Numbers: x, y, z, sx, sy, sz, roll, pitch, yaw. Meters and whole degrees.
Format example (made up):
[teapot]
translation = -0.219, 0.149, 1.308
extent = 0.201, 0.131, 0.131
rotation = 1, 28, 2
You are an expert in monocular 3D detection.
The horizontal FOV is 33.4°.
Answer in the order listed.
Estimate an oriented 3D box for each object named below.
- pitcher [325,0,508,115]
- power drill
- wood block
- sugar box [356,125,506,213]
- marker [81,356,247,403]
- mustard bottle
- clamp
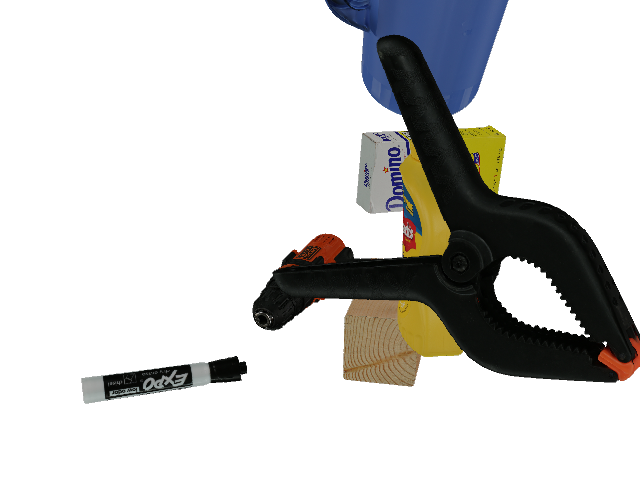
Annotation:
[pitcher]
translation = 0.087, -0.215, 0.870
extent = 0.149, 0.144, 0.243
rotation = 27, -34, 15
[power drill]
translation = 0.039, 0.052, 1.143
extent = 0.188, 0.057, 0.184
rotation = 9, 29, 22
[wood block]
translation = 0.091, 0.101, 1.385
extent = 0.091, 0.090, 0.206
rotation = 5, 20, 10
[sugar box]
translation = 0.134, -0.086, 1.295
extent = 0.176, 0.093, 0.048
rotation = -7, 26, -22
[marker]
translation = -0.114, 0.102, 0.786
extent = 0.121, 0.020, 0.020
rotation = -7, 1, -12
[mustard bottle]
translation = 0.091, -0.010, 0.848
extent = 0.058, 0.192, 0.096
rotation = -2, 26, -2
[clamp]
translation = 0.079, -0.002, 0.561
extent = 0.210, 0.165, 0.036
rotation = 29, 25, 25
